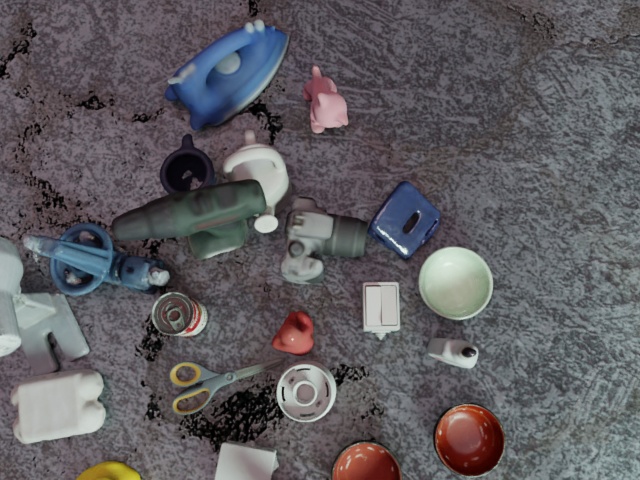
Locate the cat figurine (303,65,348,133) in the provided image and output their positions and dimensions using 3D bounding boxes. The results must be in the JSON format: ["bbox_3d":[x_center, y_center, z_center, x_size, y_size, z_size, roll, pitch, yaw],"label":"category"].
[{"bbox_3d":[0.009,-0.246,1.010,0.067,0.118,0.128,-16,79,-1],"label":"cat figurine"}]

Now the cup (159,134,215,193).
[{"bbox_3d":[-0.223,-0.117,1.002,0.091,0.095,0.118,-4,79,1],"label":"cup"}]

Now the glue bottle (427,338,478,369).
[{"bbox_3d":[0.216,0.176,0.894,0.078,0.173,0.037,15,80,5],"label":"glue bottle"}]

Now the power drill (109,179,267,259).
[{"bbox_3d":[-0.194,-0.029,0.926,0.229,0.208,0.075,-19,79,-2],"label":"power drill"}]

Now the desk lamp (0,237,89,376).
[{"bbox_3d":[-0.485,0.109,0.903,0.118,0.213,0.203,-31,80,-4],"label":"desk lamp"}]

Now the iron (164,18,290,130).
[{"bbox_3d":[-0.160,-0.320,1.016,0.258,0.141,0.118,-41,80,-6],"label":"iron"}]

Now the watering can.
[{"bbox_3d":[-0.100,-0.101,0.945,0.101,0.194,0.173,-33,80,-5],"label":"watering can"}]

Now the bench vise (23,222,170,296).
[{"bbox_3d":[-0.352,0.023,0.914,0.207,0.220,0.121,-5,79,1],"label":"bench vise"}]

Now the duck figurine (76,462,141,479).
[{"bbox_3d":[-0.348,0.398,0.908,0.104,0.086,0.077,0,79,2],"label":"duck figurine"}]

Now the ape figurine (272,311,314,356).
[{"bbox_3d":[-0.045,0.156,0.945,0.078,0.092,0.076,-26,79,-3],"label":"ape figurine"}]

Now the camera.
[{"bbox_3d":[0.009,0.003,0.969,0.136,0.101,0.143,8,79,3],"label":"camera"}]

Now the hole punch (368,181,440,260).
[{"bbox_3d":[0.147,-0.033,0.978,0.101,0.091,0.109,36,82,8],"label":"hole punch"}]

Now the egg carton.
[{"bbox_3d":[-0.430,0.271,0.944,0.150,0.069,0.107,-11,79,-1],"label":"egg carton"}]
